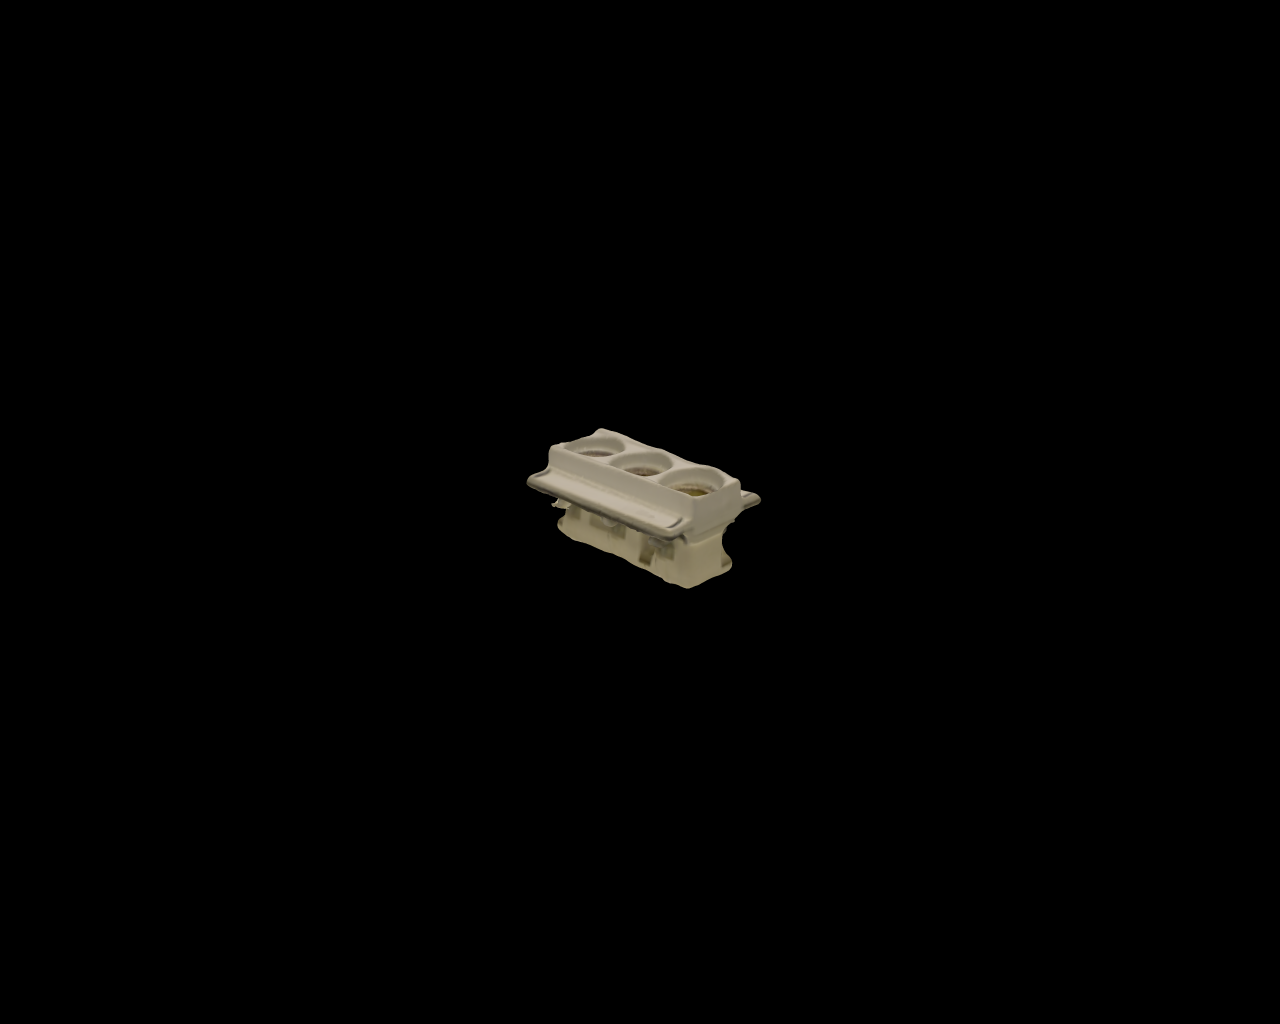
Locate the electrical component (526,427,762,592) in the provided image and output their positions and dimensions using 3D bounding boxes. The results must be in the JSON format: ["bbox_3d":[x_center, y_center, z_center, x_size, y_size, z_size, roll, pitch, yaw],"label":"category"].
[{"bbox_3d":[0.001,-0.003,0.650,0.079,0.063,0.121,-22,32,-40],"label":"electrical component"}]
